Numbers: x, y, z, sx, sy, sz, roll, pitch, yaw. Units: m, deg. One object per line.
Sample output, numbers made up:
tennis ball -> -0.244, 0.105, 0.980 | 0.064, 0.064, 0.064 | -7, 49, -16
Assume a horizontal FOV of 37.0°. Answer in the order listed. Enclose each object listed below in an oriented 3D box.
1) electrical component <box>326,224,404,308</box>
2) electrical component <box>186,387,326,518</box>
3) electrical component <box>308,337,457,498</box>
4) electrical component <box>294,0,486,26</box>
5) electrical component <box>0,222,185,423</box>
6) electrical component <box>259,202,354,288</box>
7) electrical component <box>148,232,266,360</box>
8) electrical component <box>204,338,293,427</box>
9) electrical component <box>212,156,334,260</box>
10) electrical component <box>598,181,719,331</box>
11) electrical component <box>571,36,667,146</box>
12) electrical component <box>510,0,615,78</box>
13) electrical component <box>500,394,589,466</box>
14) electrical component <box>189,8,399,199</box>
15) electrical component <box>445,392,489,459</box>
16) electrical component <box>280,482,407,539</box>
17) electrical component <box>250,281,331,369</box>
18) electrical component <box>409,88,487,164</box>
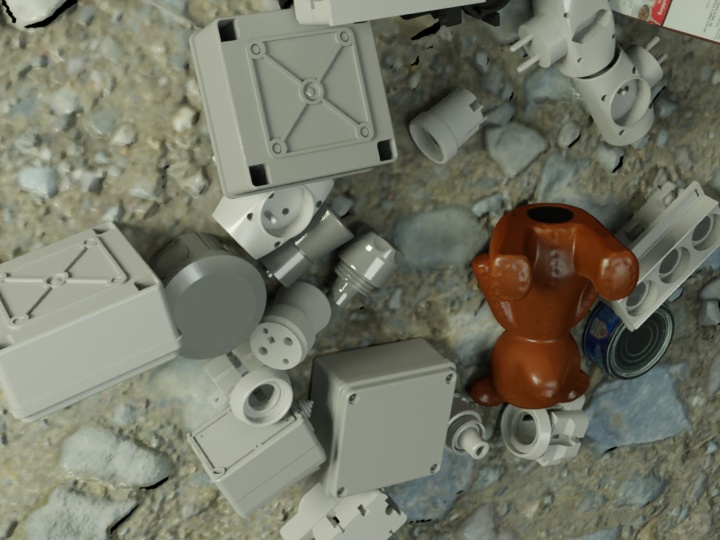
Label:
electrical component -> 0.000, 0.000, 0.811 | 0.043, 0.043, 0.062 | 35, 96, -40
electrical component -> -0.072, 0.135, 0.830 | 0.096, 0.062, 0.061 | -35, 129, -11
electrical component -> 0.016, 0.120, 0.880 | 0.109, 0.056, 0.108 | -8, 120, -28
electrical component -> 0.005, -0.246, 0.636 | 0.105, 0.060, 0.186 | -15, 107, -25
electrical component -> -0.181, 0.029, 0.671 | 0.109, 0.109, 0.056 | -24, 124, -19
electrical component -> -0.043, -0.019, 0.776 | 0.065, 0.044, 0.044 | -42, 130, 1
electrical component -> -0.110, 0.017, 0.746 | 0.080, 0.051, 0.080 | -15, 123, -24
electrical component -> -0.080, 0.085, 0.800 | 0.066, 0.055, 0.048 | -36, 129, -10
electrical component -> -0.069, -0.059, 0.733 | 0.077, 0.044, 0.079 | -44, 130, -3
electrical component -> 0.258, -0.016, 0.950 | 0.121, 0.063, 0.078 | -45, 130, -3
electrical component -> 0.214, -0.152, 0.857 | 0.079, 0.044, 0.077 | -43, 130, -4
electrical component -> 0.145, -0.177, 0.801 | 0.079, 0.043, 0.077 | -36, 129, -9
electrical component -> 0.167, 0.143, 0.989 | 0.057, 0.058, 0.078 | 1, 115, -36
electrical component -> -0.042, -0.109, 0.687 | 0.109, 0.056, 0.108 | -14, 95, -25
electrical component -> 0.088, 0.139, 0.932 | 0.048, 0.062, 0.048 | -15, 123, -24
electrical component -> -0.016, 0.214, 0.914 | 0.089, 0.056, 0.050 | -43, 130, -4
electrical component -> -0.051, 0.040, 0.785 | 0.055, 0.045, 0.045 | -57, 150, -53
electrical component -> 0.066, -0.107, 0.794 | 0.046, 0.040, 0.040 | -41, 130, -14
